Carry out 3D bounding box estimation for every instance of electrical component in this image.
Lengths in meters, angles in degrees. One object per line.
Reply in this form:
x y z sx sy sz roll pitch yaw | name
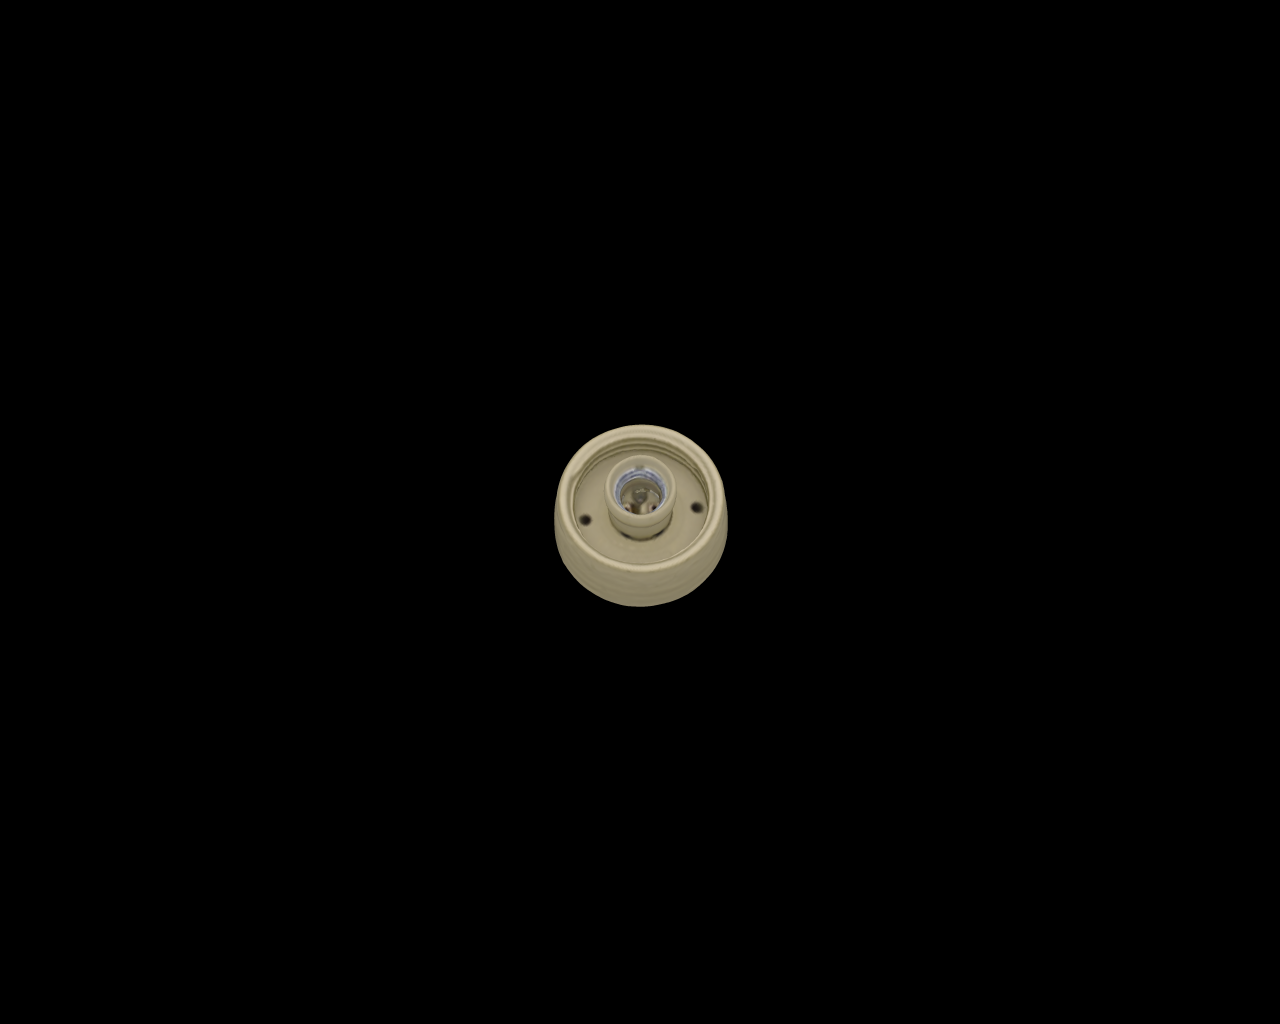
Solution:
0.001 -0.003 0.650 0.108 0.108 0.060 0 -25 0 | electrical component
